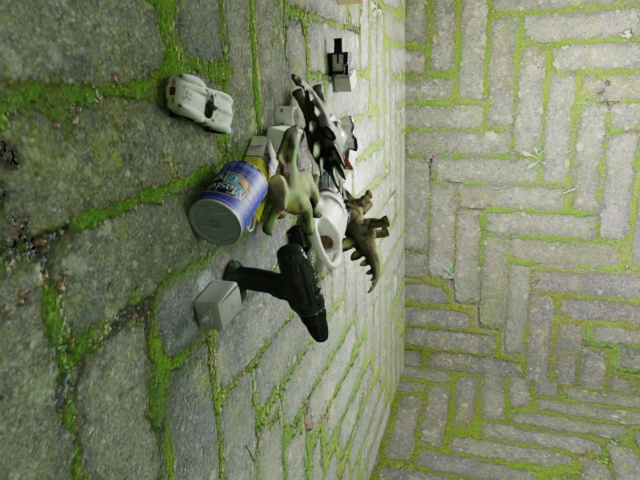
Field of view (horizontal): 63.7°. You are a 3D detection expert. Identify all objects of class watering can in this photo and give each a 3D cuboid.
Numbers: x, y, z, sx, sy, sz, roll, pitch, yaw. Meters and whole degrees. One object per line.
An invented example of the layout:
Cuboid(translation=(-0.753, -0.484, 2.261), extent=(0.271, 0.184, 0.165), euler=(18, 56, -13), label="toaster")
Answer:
Cuboid(translation=(0.005, -0.077, 1.524), extent=(0.230, 0.103, 0.341), euler=(-70, 144, -49), label="watering can")

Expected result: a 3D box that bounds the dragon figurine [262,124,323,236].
Cuboid(translation=(-0.052, -0.155, 1.219), extent=(0.419, 0.122, 0.237), euler=(-72, 168, -56), label="dragon figurine")

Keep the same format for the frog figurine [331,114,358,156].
Cuboid(translation=(0.028, -0.323, 1.609), extent=(0.160, 0.124, 0.135), euler=(-16, 122, -34), label="frog figurine")
